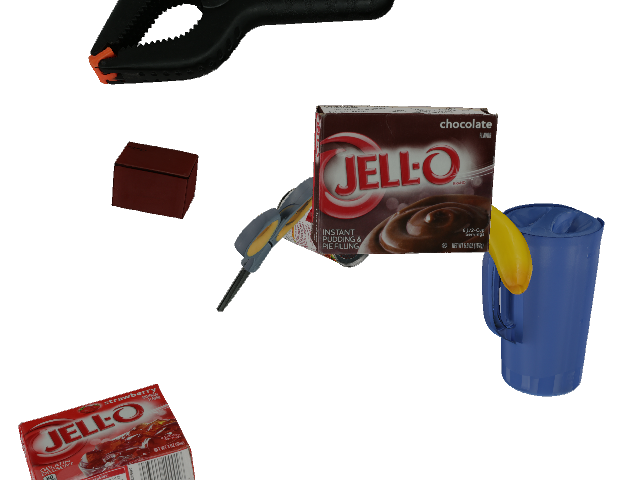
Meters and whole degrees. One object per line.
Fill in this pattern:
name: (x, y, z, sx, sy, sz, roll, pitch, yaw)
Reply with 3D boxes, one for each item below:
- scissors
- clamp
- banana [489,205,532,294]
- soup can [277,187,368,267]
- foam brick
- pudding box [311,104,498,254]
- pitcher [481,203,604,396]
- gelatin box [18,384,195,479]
scissors: (-0.066, 0.019, 0.923, 0.202, 0.016, 0.096, -49, -12, 35)
clamp: (-0.064, -0.169, 0.752, 0.210, 0.165, 0.036, -40, -20, -8)
banana: (0.162, -0.006, 1.080, 0.069, 0.037, 0.198, -34, 39, -14)
soup can: (0.005, -0.017, 1.221, 0.068, 0.068, 0.102, 0, 17, -45)
foam brick: (-0.170, -0.062, 1.100, 0.078, 0.051, 0.053, 11, 31, 3)
pudding box: (0.052, -0.039, 0.675, 0.113, 0.090, 0.039, -1, 18, -7)
pitcher: (0.291, 0.082, 1.416, 0.149, 0.243, 0.145, 4, 21, 12)
gelatin box: (-0.127, 0.124, 0.629, 0.089, 0.030, 0.073, -14, 27, -18)
